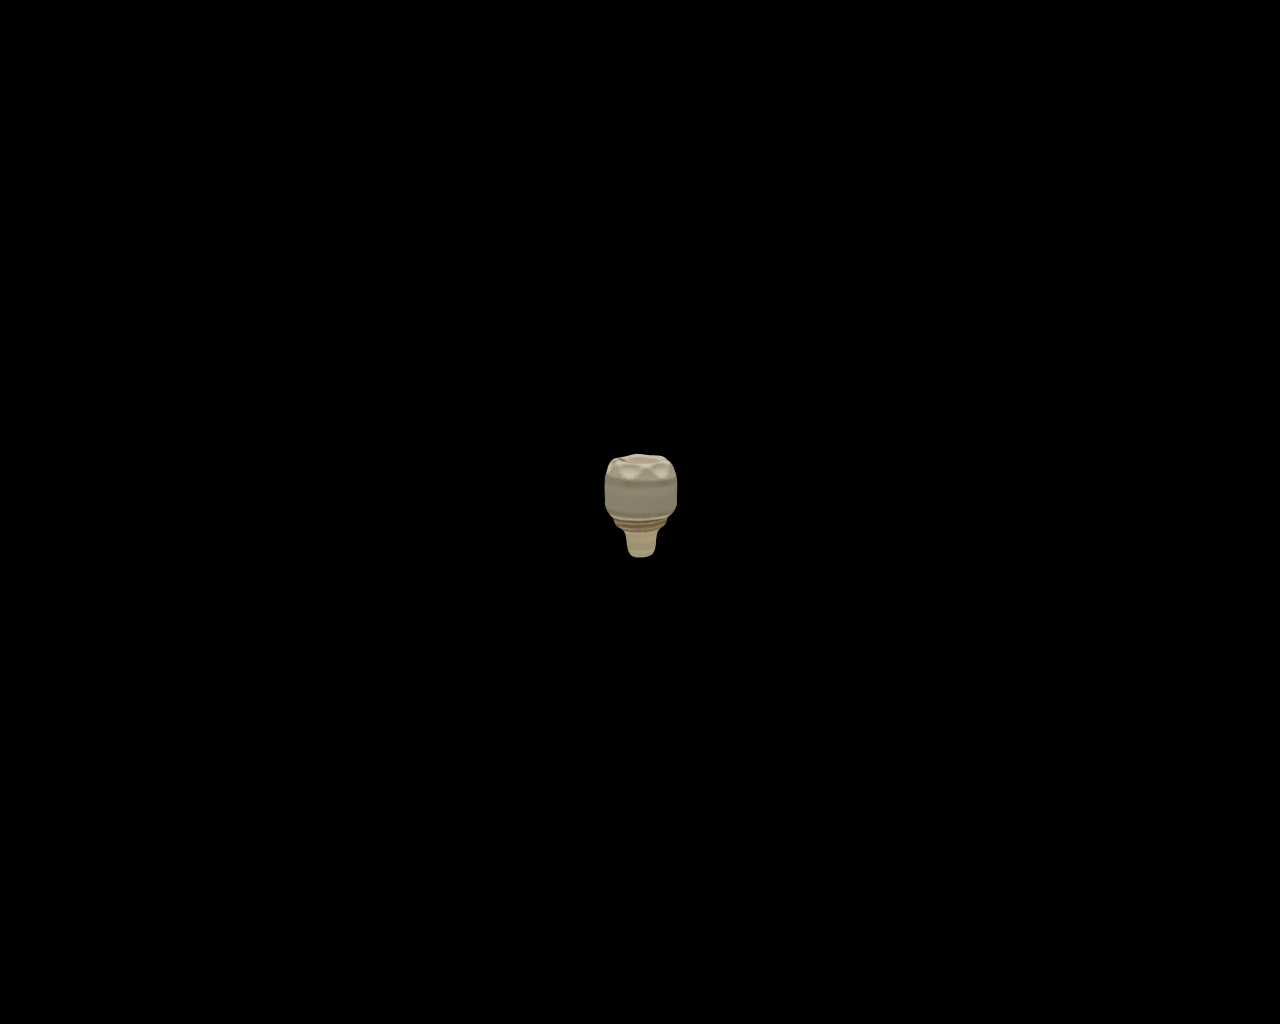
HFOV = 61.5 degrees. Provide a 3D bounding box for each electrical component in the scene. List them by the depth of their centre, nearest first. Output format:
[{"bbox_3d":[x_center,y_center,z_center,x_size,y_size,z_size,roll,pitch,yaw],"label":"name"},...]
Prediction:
[{"bbox_3d":[0.001,-0.003,0.650,0.043,0.062,0.043,0,14,0],"label":"electrical component"}]
